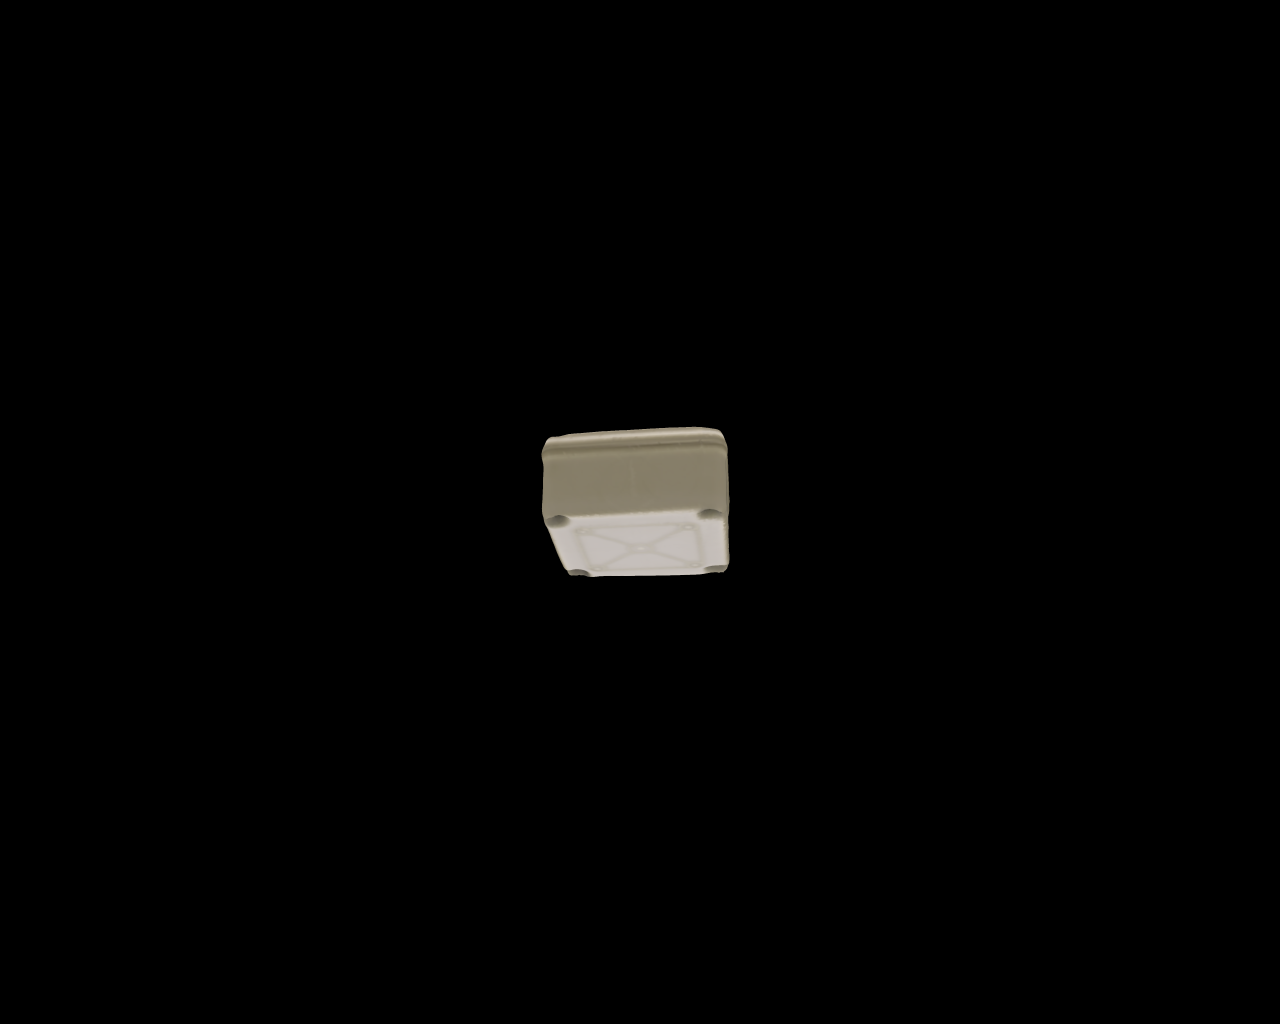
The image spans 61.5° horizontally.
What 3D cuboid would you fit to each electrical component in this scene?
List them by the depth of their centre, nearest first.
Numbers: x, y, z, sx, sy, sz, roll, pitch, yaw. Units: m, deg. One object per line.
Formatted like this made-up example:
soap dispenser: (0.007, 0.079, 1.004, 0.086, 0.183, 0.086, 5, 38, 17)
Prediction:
electrical component: (0.001, -0.003, 0.650, 0.109, 0.056, 0.108, -2, -23, 5)
